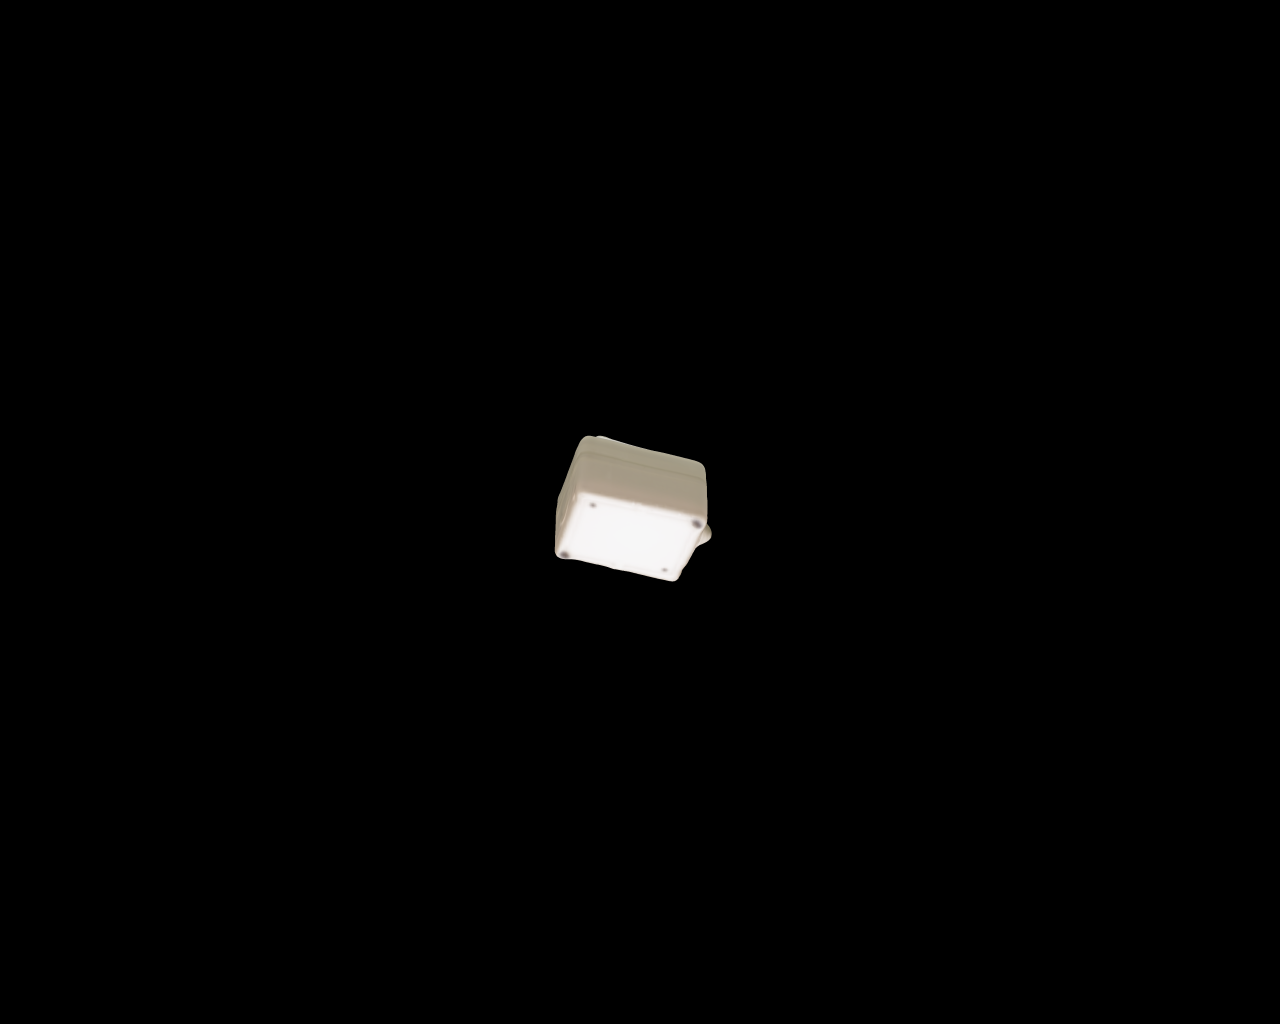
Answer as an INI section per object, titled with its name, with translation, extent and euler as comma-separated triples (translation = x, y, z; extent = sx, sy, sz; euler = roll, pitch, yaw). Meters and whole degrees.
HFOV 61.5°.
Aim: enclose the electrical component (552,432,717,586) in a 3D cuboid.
[electrical component]
translation = 0.001, -0.003, 0.650
extent = 0.096, 0.061, 0.061
euler = 13, -47, -12
